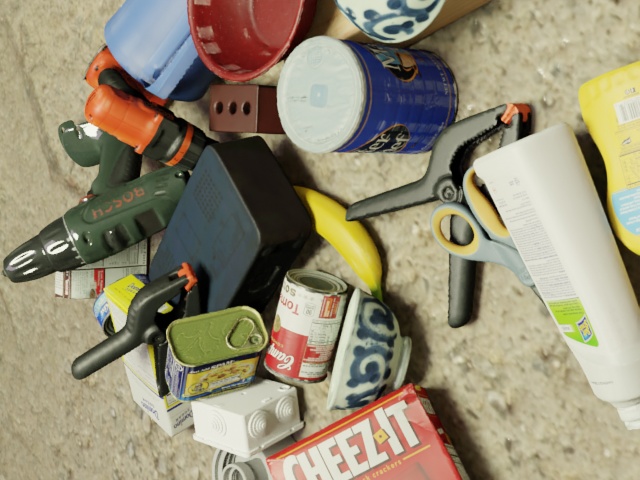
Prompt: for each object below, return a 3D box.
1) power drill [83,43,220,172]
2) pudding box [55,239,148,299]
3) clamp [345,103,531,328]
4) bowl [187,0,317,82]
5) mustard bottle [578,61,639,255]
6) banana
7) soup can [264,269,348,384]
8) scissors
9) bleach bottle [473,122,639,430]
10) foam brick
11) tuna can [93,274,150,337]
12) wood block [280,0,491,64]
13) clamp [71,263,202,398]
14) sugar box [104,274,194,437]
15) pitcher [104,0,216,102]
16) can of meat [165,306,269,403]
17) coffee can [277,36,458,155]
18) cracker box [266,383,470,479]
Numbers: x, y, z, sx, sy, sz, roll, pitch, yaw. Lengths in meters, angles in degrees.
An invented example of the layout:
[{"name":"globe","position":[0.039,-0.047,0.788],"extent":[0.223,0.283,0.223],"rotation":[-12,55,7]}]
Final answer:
[{"name":"power drill","position":[-0.185,-0.143,1.197],"extent":[0.057,0.184,0.188],"rotation":[-55,32,12]},{"name":"pudding box","position":[-0.265,0.025,1.302],"extent":[0.039,0.113,0.090],"rotation":[7,97,47]},{"name":"clamp","position":[0.118,-0.045,0.988],"extent":[0.165,0.036,0.210],"rotation":[39,116,25]},{"name":"bowl","position":[-0.054,-0.228,1.003],"extent":[0.162,0.055,0.162],"rotation":[2,93,43]},{"name":"mustard bottle","position":[0.270,-0.044,0.834],"extent":[0.096,0.058,0.191],"rotation":[-17,81,33]},{"name":"banana","position":[0.002,-0.012,1.102],"extent":[0.198,0.037,0.070],"rotation":[42,120,33]},{"name":"soup can","position":[-0.014,0.088,1.103],"extent":[0.069,0.068,0.102],"rotation":[27,110,39]},{"name":"scissors","position":[0.165,0.031,0.940],"extent":[0.096,0.016,0.202],"rotation":[-25,85,30]},{"name":"bleach bottle","position":[0.212,0.034,0.874],"extent":[0.103,0.068,0.251],"rotation":[158,89,-78]},{"name":"foam brick","position":[-0.077,-0.142,1.157],"extent":[0.078,0.051,0.053],"rotation":[7,97,43]},{"name":"tuna can","position":[-0.230,0.080,1.291],"extent":[0.034,0.085,0.086],"rotation":[55,126,28]},{"name":"wood block","position":[0.059,-0.234,0.998],"extent":[0.207,0.090,0.090],"rotation":[-22,77,42]},{"name":"clamp","position":[-0.172,0.102,1.141],"extent":[0.172,0.120,0.039],"rotation":[-47,47,17]},{"name":"sugar box","position":[-0.195,0.135,1.241],"extent":[0.093,0.048,0.176],"rotation":[33,144,42]},{"name":"pitcher","position":[-0.115,-0.266,1.130],"extent":[0.243,0.144,0.149],"rotation":[-46,71,31]},{"name":"can of meat","position":[-0.111,0.122,1.118],"extent":[0.084,0.102,0.057],"rotation":[106,146,-51]},{"name":"coffee can","position":[0.045,-0.130,0.983],"extent":[0.103,0.140,0.103],"rotation":[3,95,43]},{"name":"cracker box","position":[0.068,0.264,0.988],"extent":[0.164,0.072,0.214],"rotation":[-29,71,7]}]
